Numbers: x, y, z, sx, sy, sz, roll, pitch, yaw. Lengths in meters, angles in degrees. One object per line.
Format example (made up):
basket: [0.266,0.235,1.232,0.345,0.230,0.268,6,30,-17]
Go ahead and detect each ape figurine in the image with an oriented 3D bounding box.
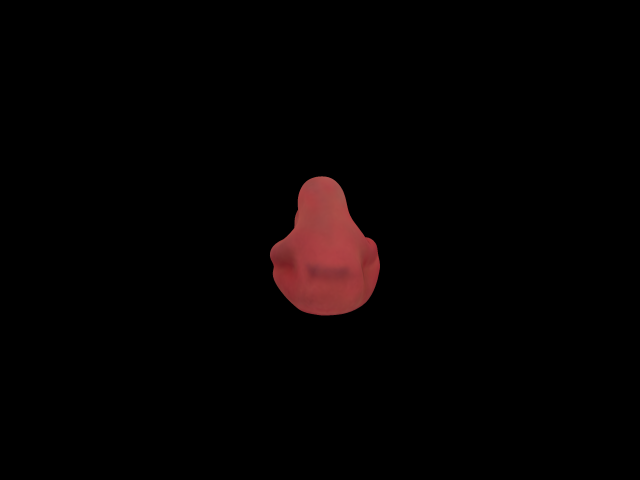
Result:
ape figurine: [0.004,0.001,0.400,0.077,0.092,0.076,1,11,4]
